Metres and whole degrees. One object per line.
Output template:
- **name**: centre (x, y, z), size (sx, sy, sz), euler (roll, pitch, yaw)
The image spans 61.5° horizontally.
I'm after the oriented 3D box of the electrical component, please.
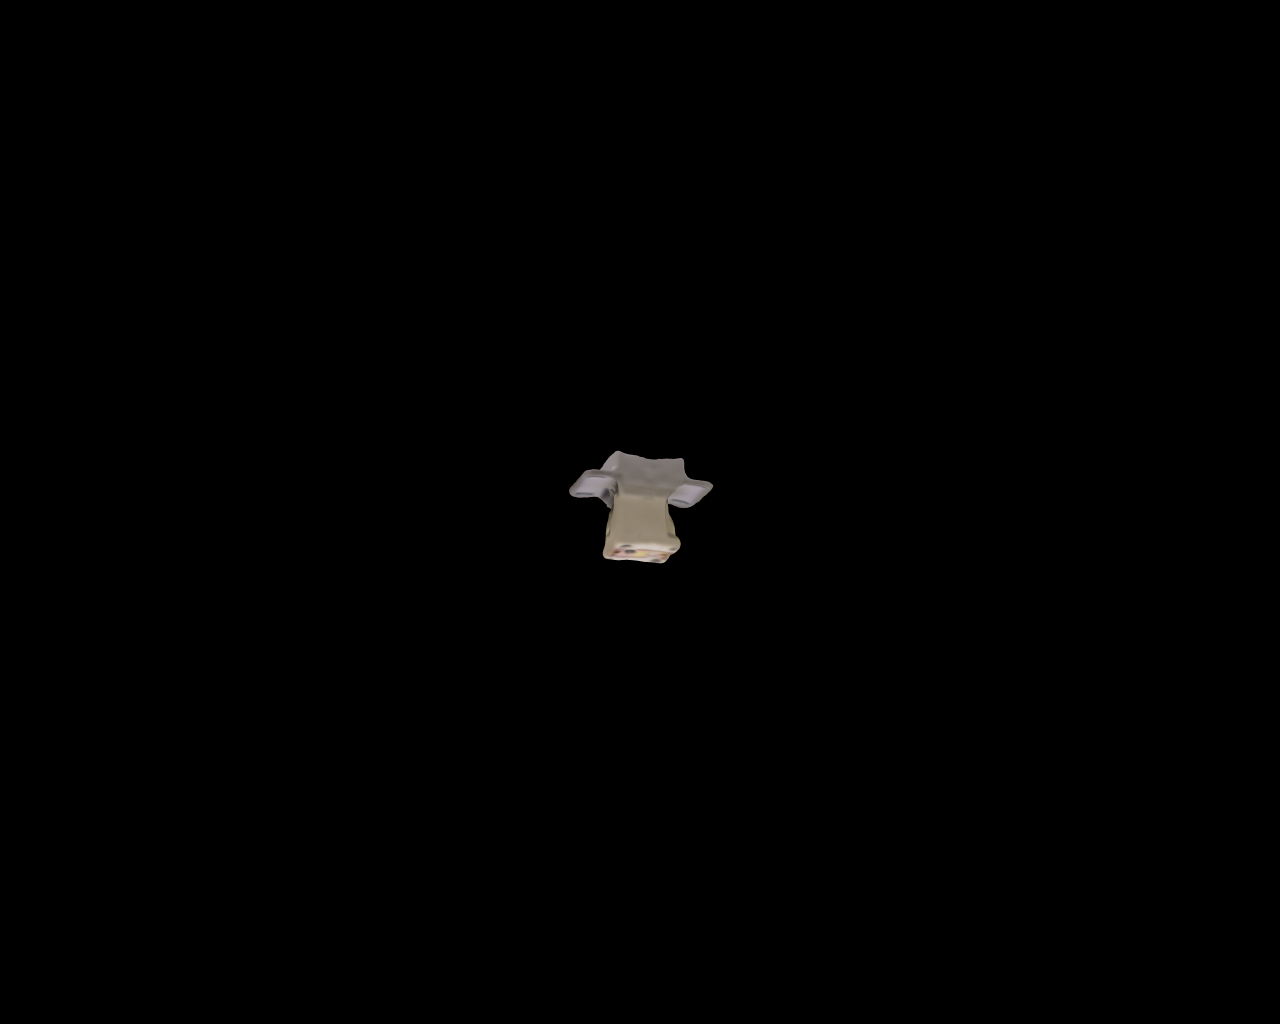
- **electrical component**: centre (0.001, -0.003, 0.650), size (0.081, 0.064, 0.042), euler (6, -19, -16)
